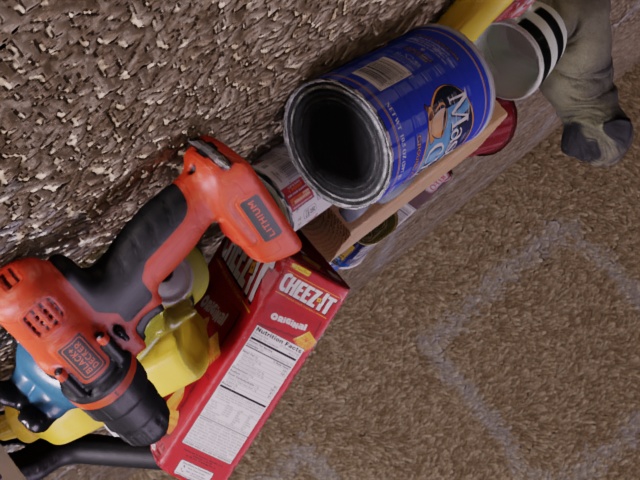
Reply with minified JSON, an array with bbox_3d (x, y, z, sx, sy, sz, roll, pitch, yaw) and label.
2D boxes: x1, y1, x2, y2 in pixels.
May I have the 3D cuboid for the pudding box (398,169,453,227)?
[{"bbox_3d":[0.110,-0.078,1.327,0.114,0.039,0.090,-41,-151,25],"label":"pudding box"}]

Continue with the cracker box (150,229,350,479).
[{"bbox_3d":[-0.079,0.089,0.947,0.214,0.072,0.164,-58,-156,7],"label":"cracker box"}]

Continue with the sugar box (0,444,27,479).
[{"bbox_3d":[-0.309,0.196,0.811,0.048,0.093,0.176,-44,173,26],"label":"sugar box"}]

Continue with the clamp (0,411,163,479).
[{"bbox_3d":[-0.251,0.175,0.978,0.209,0.165,0.036,-8,119,-26],"label":"clamp"}]

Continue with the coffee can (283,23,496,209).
[{"bbox_3d":[0.055,-0.098,0.823,0.140,0.103,0.103,-33,170,-41],"label":"coffee can"}]

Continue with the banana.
[{"bbox_3d":[0.129,-0.189,0.909,0.069,0.037,0.198,-39,174,-40],"label":"banana"}]

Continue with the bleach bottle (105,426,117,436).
[{"bbox_3d":[-0.168,0.143,1.342,0.251,0.068,0.102,-42,177,5],"label":"bleach bottle"}]

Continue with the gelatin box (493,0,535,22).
[{"bbox_3d":[0.189,-0.235,0.949,0.089,0.030,0.073,-43,173,31],"label":"gelatin box"}]

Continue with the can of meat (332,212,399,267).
[{"bbox_3d":[0.022,-0.028,1.092,0.057,0.102,0.084,-35,173,-27],"label":"can of meat"}]

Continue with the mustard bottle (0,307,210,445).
[{"bbox_3d":[-0.185,0.118,0.877,0.192,0.058,0.096,-28,-153,11],"label":"mustard bottle"}]

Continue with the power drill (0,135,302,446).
[{"bbox_3d":[-0.103,0.036,0.714,0.187,0.057,0.184,-43,136,-12],"label":"power drill"}]

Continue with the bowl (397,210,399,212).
[{"bbox_3d":[0.058,-0.053,1.216,0.162,0.055,0.162,-50,-174,7],"label":"bowl"}]

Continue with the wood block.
[{"bbox_3d":[0.065,-0.082,1.021,0.205,0.091,0.090,-37,173,-22],"label":"wood block"}]

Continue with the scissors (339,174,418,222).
[{"bbox_3d":[0.091,-0.091,0.927,0.201,0.016,0.096,-48,-165,-13],"label":"scissors"}]

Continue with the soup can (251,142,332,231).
[{"bbox_3d":[-0.010,-0.056,0.887,0.102,0.068,0.069,-36,172,-26],"label":"soup can"}]

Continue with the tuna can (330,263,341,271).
[{"bbox_3d":[-0.008,0.001,1.184,0.033,0.086,0.086,-39,173,-17],"label":"tuna can"}]

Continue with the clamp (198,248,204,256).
[{"bbox_3d":[-0.175,0.076,0.984,0.120,0.039,0.172,-26,159,-38],"label":"clamp"}]

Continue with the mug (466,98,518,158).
[{"bbox_3d":[0.159,-0.135,1.234,0.117,0.093,0.081,-11,-175,34],"label":"mug"}]
